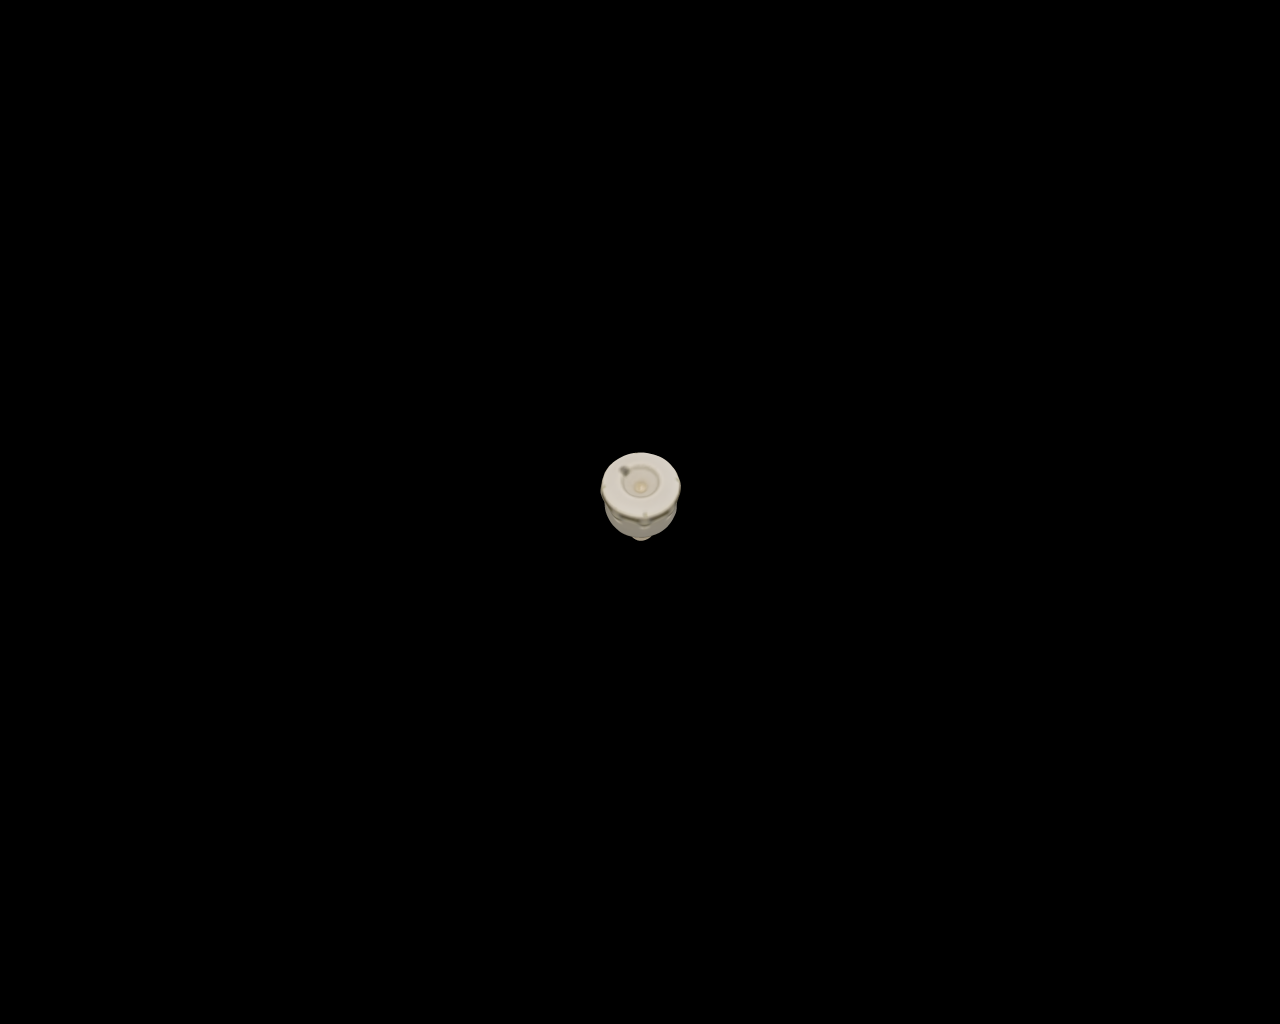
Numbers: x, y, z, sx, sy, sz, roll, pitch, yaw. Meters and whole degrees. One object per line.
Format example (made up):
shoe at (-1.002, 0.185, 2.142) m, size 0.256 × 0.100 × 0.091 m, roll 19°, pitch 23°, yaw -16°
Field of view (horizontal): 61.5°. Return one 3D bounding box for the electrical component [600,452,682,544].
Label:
electrical component at (0.001, -0.003, 0.650) m, size 0.048 × 0.048 × 0.062 m, roll 0°, pitch -31°, yaw 0°
